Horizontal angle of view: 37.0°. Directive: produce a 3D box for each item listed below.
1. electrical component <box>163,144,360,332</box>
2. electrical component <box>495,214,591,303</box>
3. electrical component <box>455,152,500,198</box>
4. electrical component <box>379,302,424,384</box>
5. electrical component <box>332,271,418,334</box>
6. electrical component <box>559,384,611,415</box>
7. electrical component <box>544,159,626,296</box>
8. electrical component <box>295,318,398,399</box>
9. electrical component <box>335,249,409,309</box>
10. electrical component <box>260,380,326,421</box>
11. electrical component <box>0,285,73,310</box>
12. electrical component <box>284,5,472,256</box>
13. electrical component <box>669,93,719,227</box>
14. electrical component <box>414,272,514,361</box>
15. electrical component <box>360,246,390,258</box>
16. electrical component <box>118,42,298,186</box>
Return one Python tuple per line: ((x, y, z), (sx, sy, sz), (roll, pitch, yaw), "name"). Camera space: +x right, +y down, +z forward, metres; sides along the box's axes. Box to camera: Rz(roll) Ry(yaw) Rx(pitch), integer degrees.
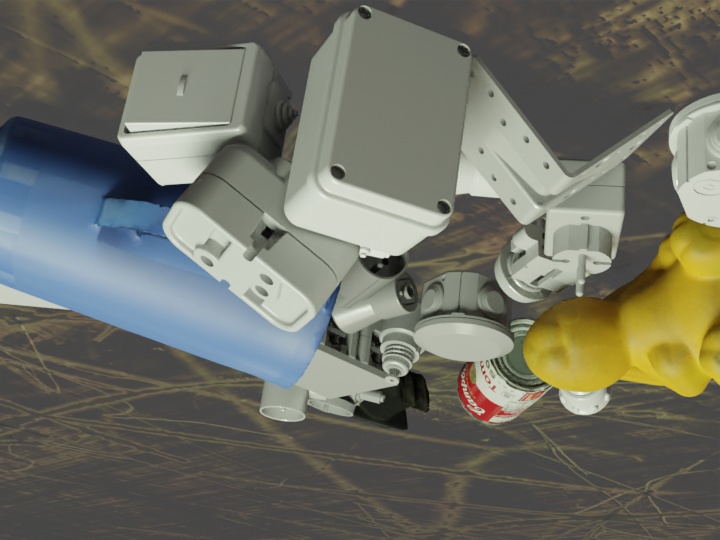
((-0.051, -0.020, 0.592), (0.095, 0.059, 0.054), (39, 151, -6), "electrical component")
((0.128, -0.007, 0.765), (0.066, 0.048, 0.055), (18, 146, -22), "electrical component")
((0.067, -0.064, 0.665), (0.065, 0.044, 0.044), (4, 156, -4), "electrical component")
((0.036, 0.061, 0.906), (0.040, 0.078, 0.040), (11, 143, 9), "electrical component")
((0.014, 0.024, 0.871), (0.065, 0.044, 0.044), (-16, 147, 32), "electrical component")
((0.201, 0.099, 0.976), (0.048, 0.048, 0.062), (-2, 147, 20), "electrical component")
((0.143, -0.022, 0.689), (0.047, 0.076, 0.065), (3, 155, 9), "electrical component")
((-0.046, 0.053, 0.926), (0.150, 0.061, 0.089), (28, 149, -37), "electrical component")
((0.000, 0.000, 0.818), (0.043, 0.043, 0.081), (17, 154, -19), "electrical component")
((-0.050, 0.102, 1.013), (0.079, 0.077, 0.044), (9, 155, -2), "electrical component")
((-0.266, -0.009, 0.869), (0.100, 0.048, 0.099), (5, 155, 6), "electrical component")
((0.011, -0.074, 0.571), (0.078, 0.113, 0.057), (17, 157, -19), "electrical component")
((0.217, -0.062, 0.610), (0.080, 0.051, 0.080), (6, 155, 3), "electrical component")
((0.085, 0.039, 0.870), (0.080, 0.051, 0.080), (6, 156, 3), "electrical component")
((-0.002, -0.053, 0.639), (0.061, 0.096, 0.061), (12, 155, -10), "electrical component")
((-0.084, -0.092, 0.621), (0.096, 0.061, 0.061), (-2, 154, 20), "electrical component")
